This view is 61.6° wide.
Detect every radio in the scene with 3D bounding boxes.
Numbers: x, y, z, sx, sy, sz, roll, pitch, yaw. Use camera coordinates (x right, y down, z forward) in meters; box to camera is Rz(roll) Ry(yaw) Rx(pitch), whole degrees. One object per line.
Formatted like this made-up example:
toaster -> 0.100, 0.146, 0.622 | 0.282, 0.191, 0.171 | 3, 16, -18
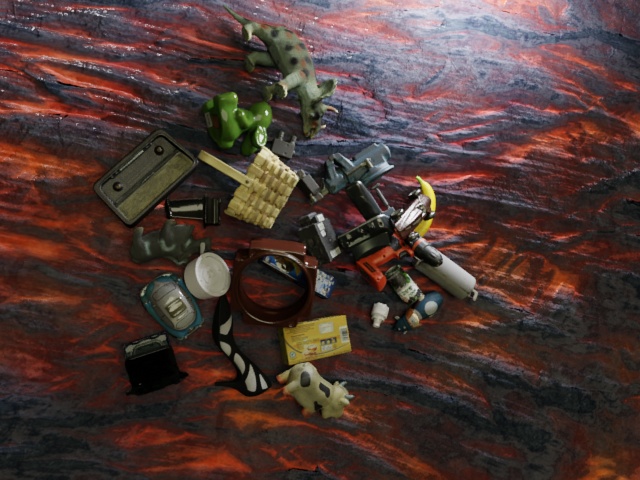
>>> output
radio -> -0.417, -0.150, 1.287 | 0.131, 0.073, 0.229 | 45, 72, -7

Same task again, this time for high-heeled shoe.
high-heeled shoe -> -0.185, 0.255, 1.307 | 0.145, 0.086, 0.248 | 3, 85, -23

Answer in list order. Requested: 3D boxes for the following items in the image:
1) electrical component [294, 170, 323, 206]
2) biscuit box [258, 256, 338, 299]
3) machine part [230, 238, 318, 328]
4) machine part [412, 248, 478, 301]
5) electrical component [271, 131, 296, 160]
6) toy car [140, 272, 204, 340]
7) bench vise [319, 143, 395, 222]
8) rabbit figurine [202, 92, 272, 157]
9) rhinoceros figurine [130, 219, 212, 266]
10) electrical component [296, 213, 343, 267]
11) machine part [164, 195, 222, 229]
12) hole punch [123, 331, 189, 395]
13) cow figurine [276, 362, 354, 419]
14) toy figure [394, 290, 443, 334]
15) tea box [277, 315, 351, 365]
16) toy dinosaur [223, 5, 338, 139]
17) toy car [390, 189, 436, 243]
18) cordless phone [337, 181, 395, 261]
electrical component -> -0.038, -0.137, 1.400 | 0.045, 0.078, 0.102 | -40, 102, -20
biscuit box -> -0.055, 0.080, 1.375 | 0.202, 0.063, 0.059 | 30, 77, -11
machine part -> -0.111, 0.104, 1.294 | 0.202, 0.087, 0.200 | 7, 107, -2
machine part -> 0.345, 0.089, 1.490 | 0.243, 0.079, 0.079 | 34, 74, -10
electrical component -> -0.098, -0.239, 1.425 | 0.063, 0.021, 0.094 | 19, 77, -15
toy car -> -0.345, 0.156, 1.256 | 0.109, 0.103, 0.161 | -36, 92, -17
bench vise -> 0.120, -0.138, 1.432 | 0.224, 0.129, 0.240 | -33, 89, -16
rabbit figurine -> -0.187, -0.299, 1.360 | 0.170, 0.121, 0.159 | -19, 91, -34
rhinoceros figurine -> -0.357, 0.009, 1.286 | 0.190, 0.073, 0.112 | -8, 84, -18
electrical component -> -0.003, -0.004, 1.374 | 0.058, 0.115, 0.134 | -24, 90, 20
machine part -> -0.314, -0.073, 1.329 | 0.139, 0.039, 0.084 | 5, 87, -18
hole punch -> -0.390, 0.283, 1.243 | 0.142, 0.092, 0.115 | -17, 117, -21
cow figurine -> -0.004, 0.374, 1.328 | 0.127, 0.086, 0.194 | -36, 119, 2
toy figure -> 0.267, 0.197, 1.463 | 0.154, 0.057, 0.064 | -38, 78, -17
tea box -> -0.015, 0.251, 1.362 | 0.170, 0.068, 0.098 | -7, 85, -17
toy dinosaur -> -0.086, -0.473, 1.416 | 0.192, 0.131, 0.404 | -24, 86, -31
toy car -> 0.250, -0.067, 1.416 | 0.089, 0.053, 0.202 | 59, 38, -8
cordless phone -> 0.094, -0.051, 1.378 | 0.147, 0.089, 0.184 | -27, 112, 22
